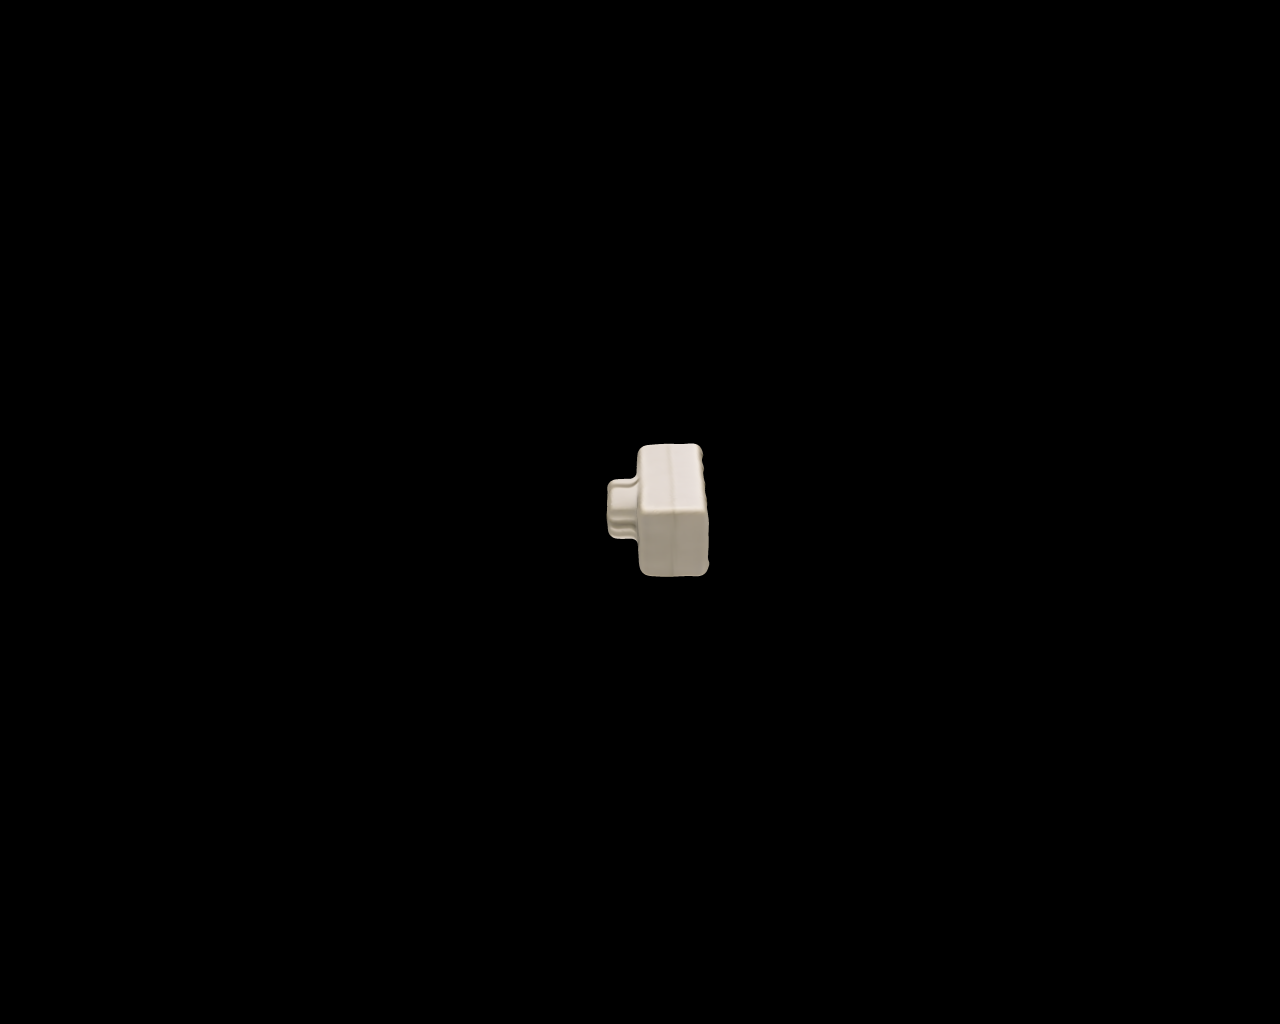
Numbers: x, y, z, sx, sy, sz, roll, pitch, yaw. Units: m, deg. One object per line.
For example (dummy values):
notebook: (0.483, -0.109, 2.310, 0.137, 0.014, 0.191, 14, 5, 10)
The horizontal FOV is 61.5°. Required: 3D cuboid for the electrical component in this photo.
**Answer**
electrical component: (0.001, -0.003, 0.650, 0.076, 0.047, 0.083, 0, 32, 0)
